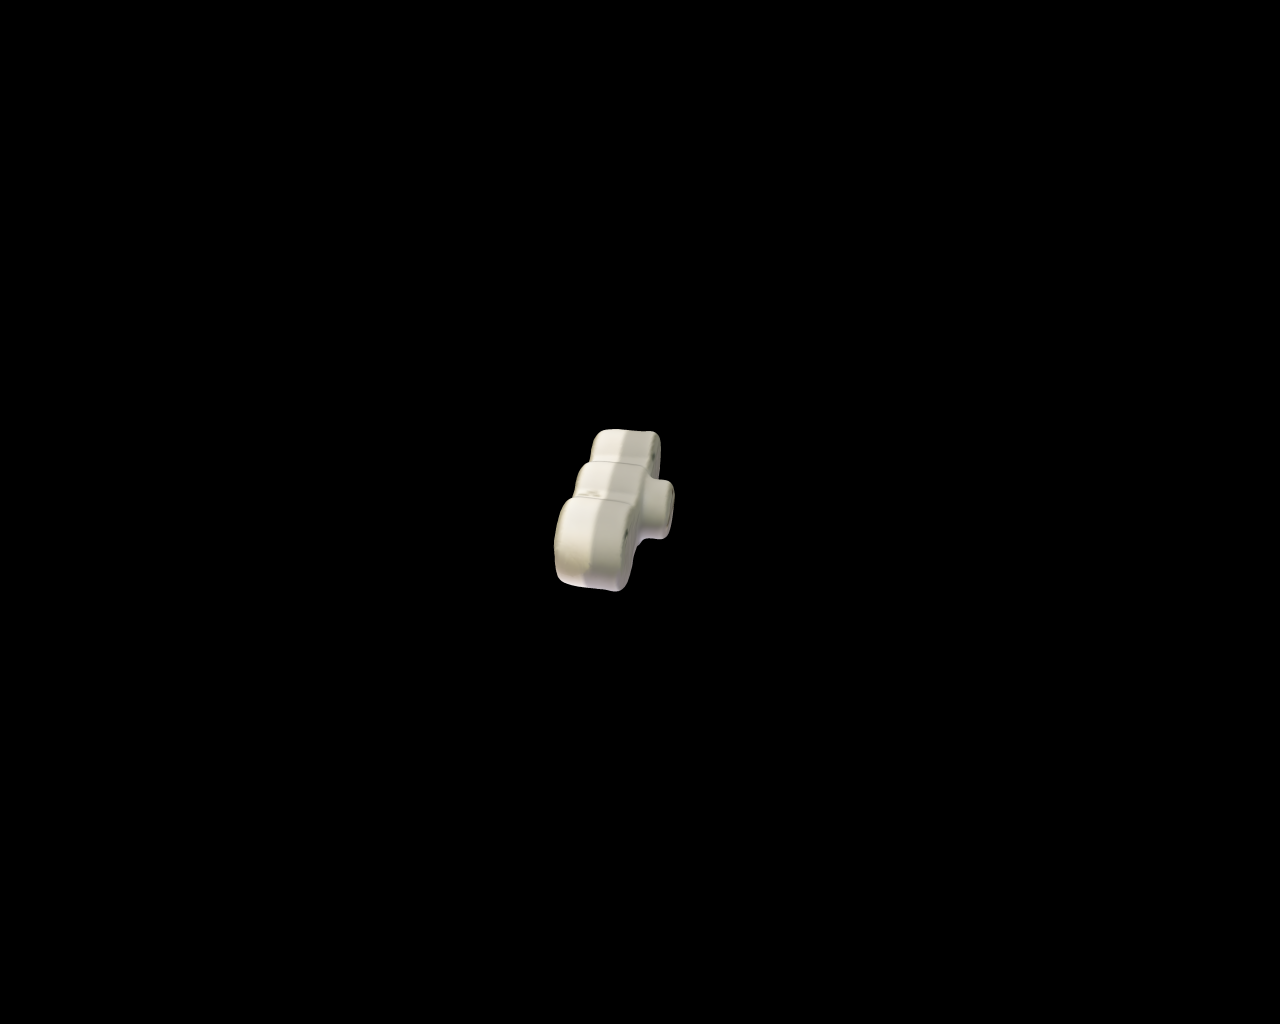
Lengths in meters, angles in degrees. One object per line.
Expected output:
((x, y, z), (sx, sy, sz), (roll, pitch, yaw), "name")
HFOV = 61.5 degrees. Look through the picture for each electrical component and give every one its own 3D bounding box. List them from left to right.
((0.001, -0.003, 0.650), (0.074, 0.052, 0.138), (6, 33, 9), "electrical component")
